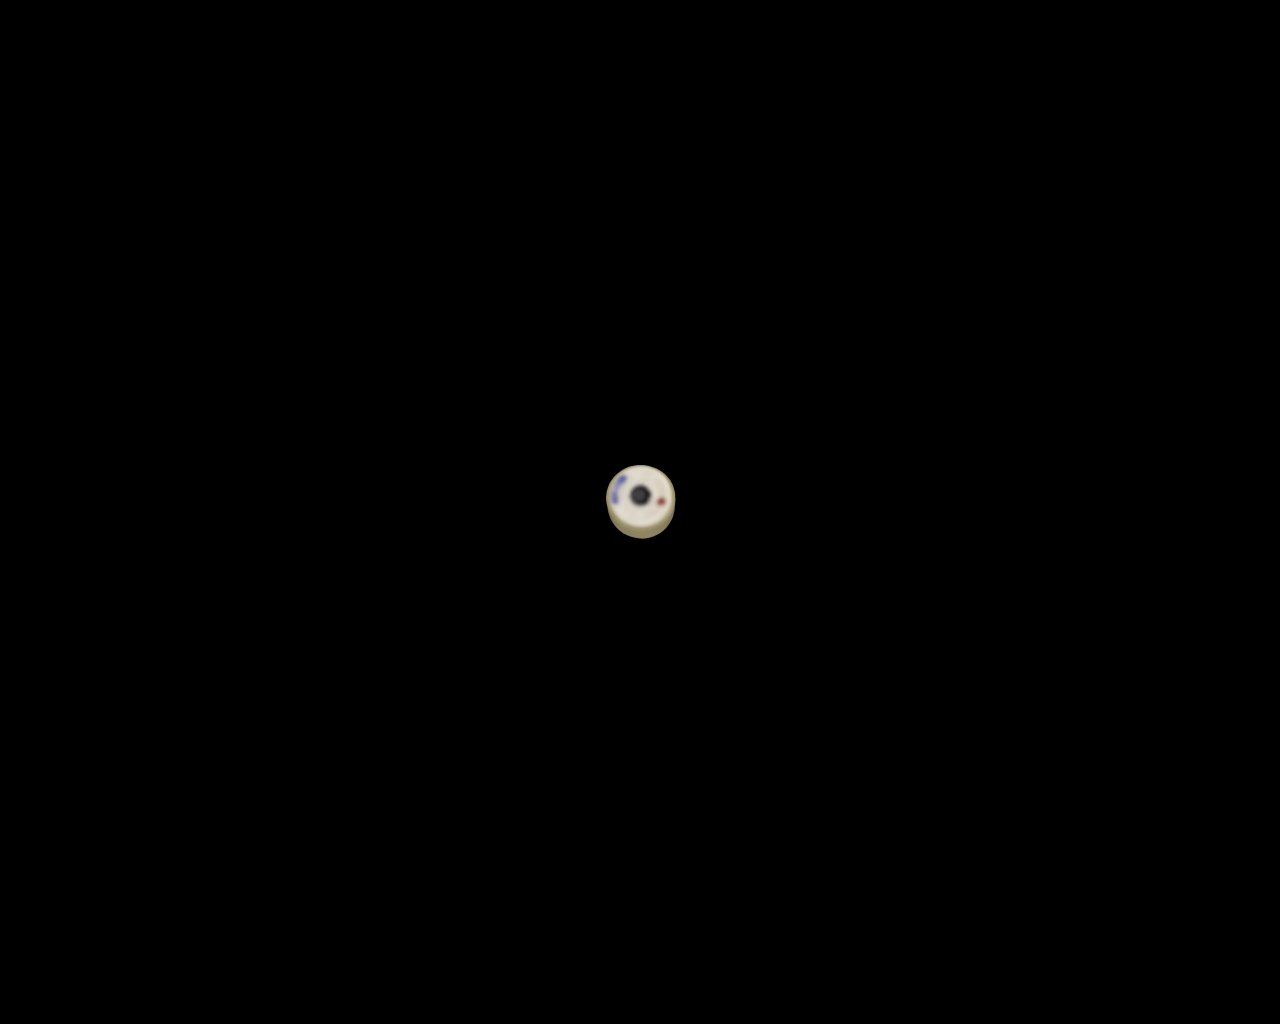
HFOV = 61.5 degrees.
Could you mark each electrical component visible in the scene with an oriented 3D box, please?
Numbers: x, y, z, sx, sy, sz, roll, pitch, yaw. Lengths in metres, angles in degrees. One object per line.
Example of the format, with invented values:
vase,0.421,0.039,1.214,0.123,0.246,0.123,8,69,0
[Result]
electrical component,0.001,-0.003,0.650,0.040,0.040,0.078,0,-11,0
